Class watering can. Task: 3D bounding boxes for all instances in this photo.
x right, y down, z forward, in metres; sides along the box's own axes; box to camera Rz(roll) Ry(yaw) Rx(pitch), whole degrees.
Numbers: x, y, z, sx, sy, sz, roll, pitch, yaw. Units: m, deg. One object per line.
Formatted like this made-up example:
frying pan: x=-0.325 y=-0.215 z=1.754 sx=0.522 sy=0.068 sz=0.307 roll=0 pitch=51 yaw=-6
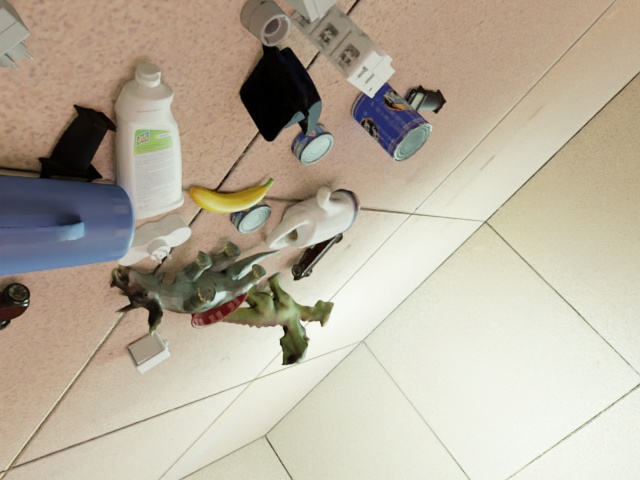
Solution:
watering can: x=0.004 y=-0.060 z=1.193 sx=0.226 sy=0.105 sz=0.342 roll=-21 pitch=171 yaw=-35

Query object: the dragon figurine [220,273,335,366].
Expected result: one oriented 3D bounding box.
dragon figurine: x=-0.121 y=0.235 z=1.431 sx=0.414 sy=0.245 sz=0.119 roll=-21 pitch=156 yaw=-42
